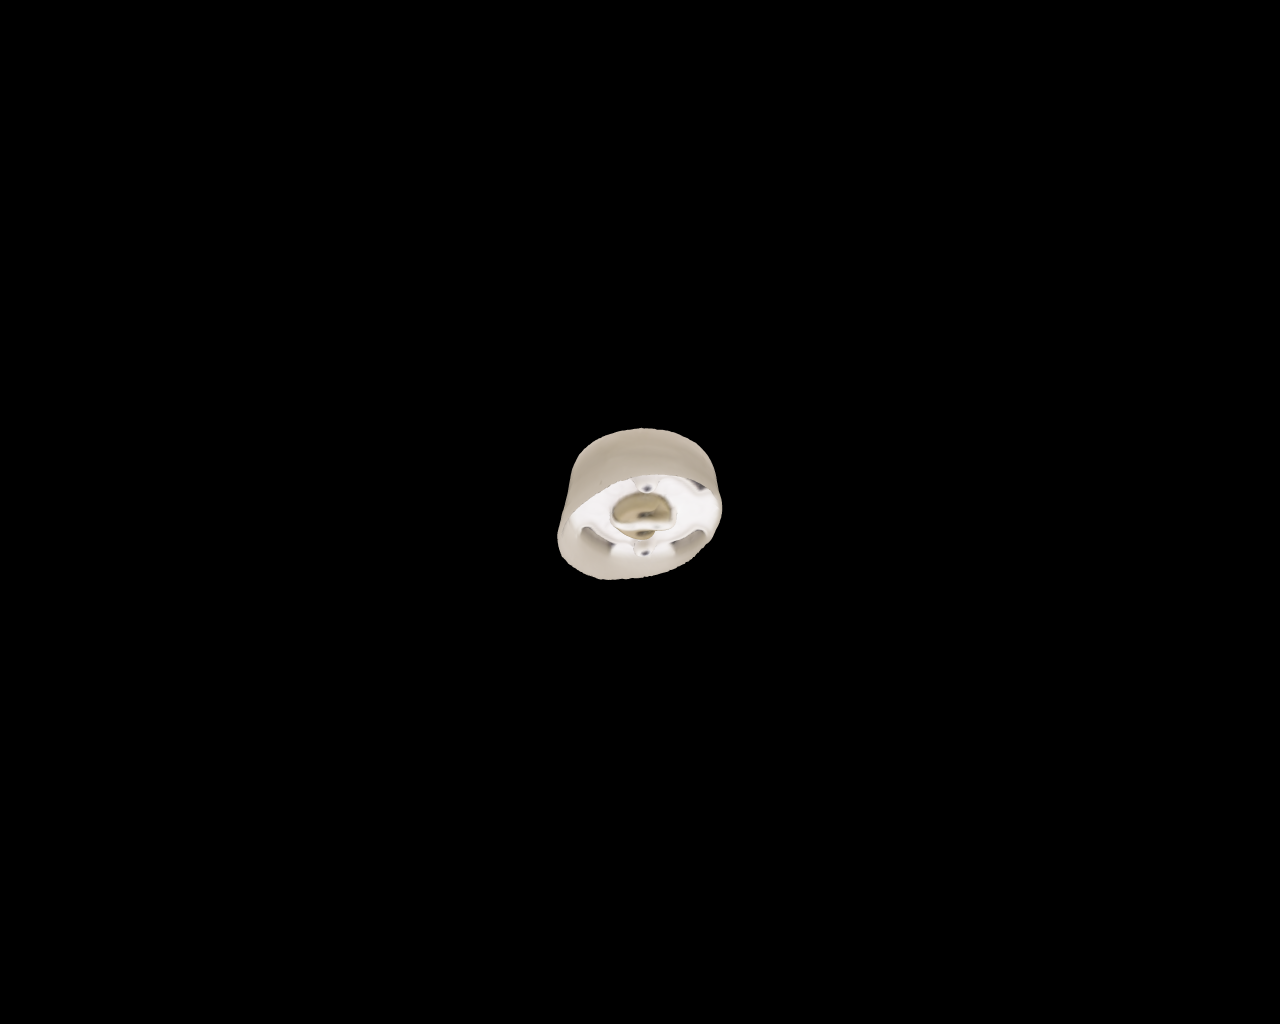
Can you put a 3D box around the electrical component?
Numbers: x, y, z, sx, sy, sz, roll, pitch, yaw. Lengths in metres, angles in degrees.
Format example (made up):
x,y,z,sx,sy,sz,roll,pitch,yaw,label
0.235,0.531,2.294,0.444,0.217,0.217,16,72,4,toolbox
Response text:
x,y,z,sx,sy,sz,roll,pitch,yaw,label
0.001,-0.003,0.650,0.099,0.064,0.099,0,-41,0,electrical component
